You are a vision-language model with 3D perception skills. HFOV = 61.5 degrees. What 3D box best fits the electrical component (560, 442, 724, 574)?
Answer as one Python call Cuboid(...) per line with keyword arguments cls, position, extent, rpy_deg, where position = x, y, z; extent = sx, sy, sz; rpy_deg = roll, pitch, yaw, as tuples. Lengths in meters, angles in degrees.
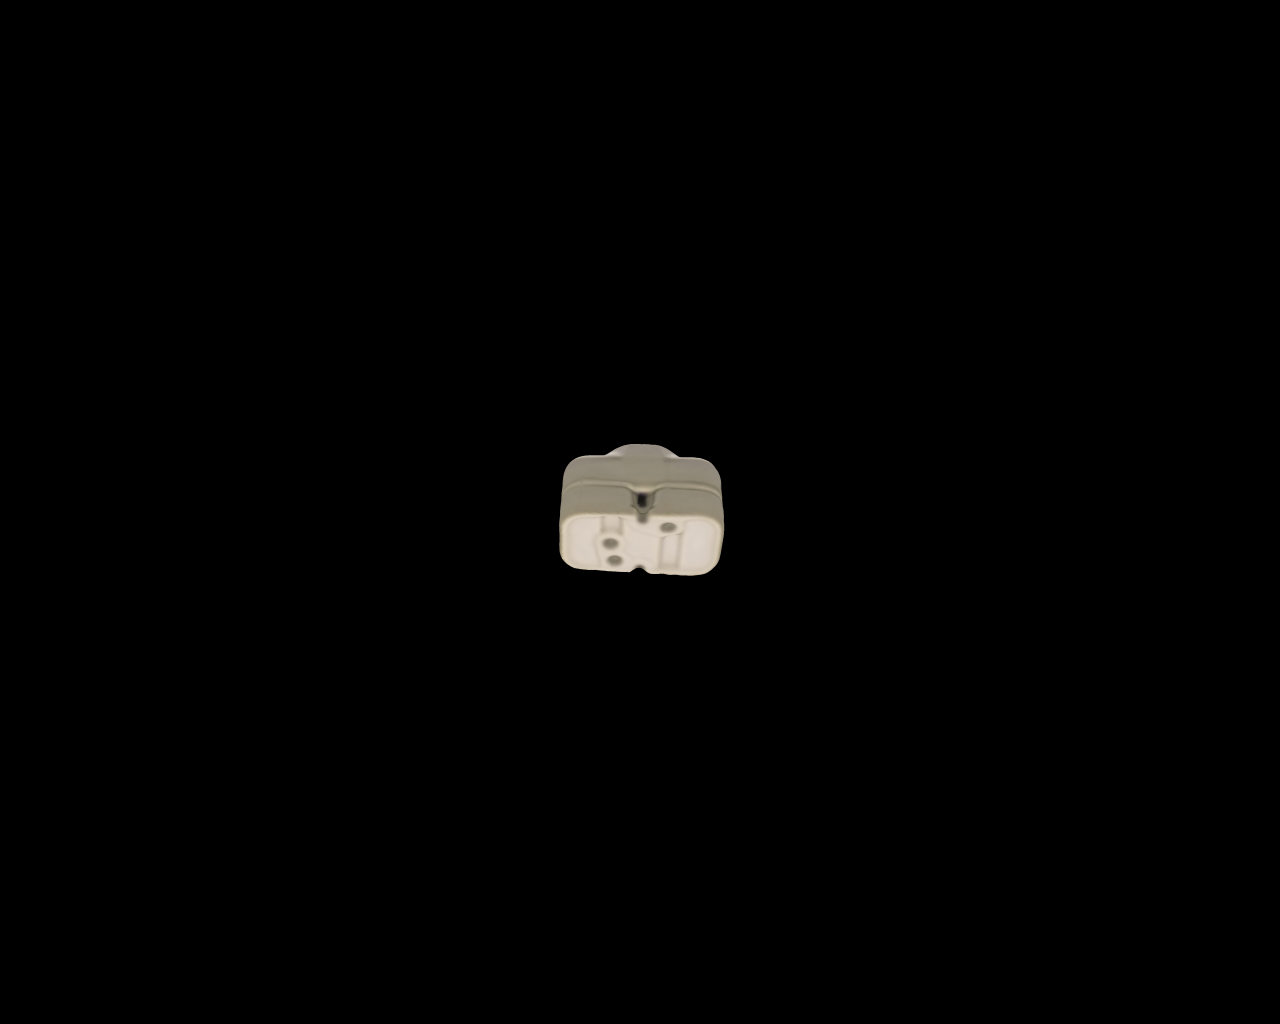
Cuboid(cls="electrical component", position=(0.001, -0.003, 0.650), extent=(0.095, 0.059, 0.053), rpy_deg=(2, -43, -2))
